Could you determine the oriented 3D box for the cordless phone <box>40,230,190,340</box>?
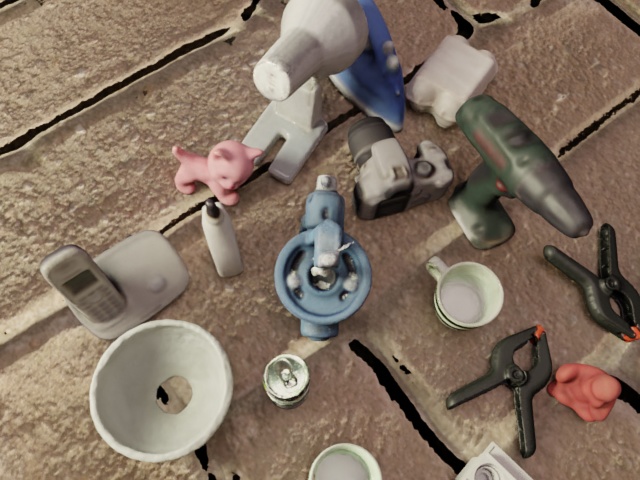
[{"bbox_3d":[-0.248,0.038,0.701,0.148,0.185,0.094,-38,75,-16],"label":"cordless phone"}]

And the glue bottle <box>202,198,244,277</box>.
[{"bbox_3d":[-0.130,-0.012,0.735,0.037,0.173,0.078,-18,70,-10],"label":"glue bottle"}]

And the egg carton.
[{"bbox_3d":[0.208,-0.253,0.906,0.107,0.069,0.150,33,70,10],"label":"egg carton"}]

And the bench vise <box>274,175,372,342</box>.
[{"bbox_3d":[-0.005,0.005,0.709,0.121,0.220,0.207,-14,69,-8],"label":"bench vise"}]

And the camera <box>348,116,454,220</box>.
[{"bbox_3d":[0.105,-0.118,0.829,0.143,0.101,0.136,-16,70,-9],"label":"camera"}]

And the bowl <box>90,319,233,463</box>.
[{"bbox_3d":[-0.188,0.187,0.705,0.167,0.075,0.167,1,68,-3],"label":"bowl"}]

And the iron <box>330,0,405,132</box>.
[{"bbox_3d":[0.074,-0.305,0.880,0.119,0.141,0.258,-24,71,-12],"label":"iron"}]

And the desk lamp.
[{"bbox_3d":[-0.029,-0.219,0.801,0.118,0.213,0.203,28,69,8],"label":"desk lamp"}]

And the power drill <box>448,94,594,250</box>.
[{"bbox_3d":[0.247,-0.069,0.759,0.076,0.208,0.229,-24,71,-12],"label":"power drill"}]

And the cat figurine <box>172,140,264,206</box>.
[{"bbox_3d":[-0.145,-0.106,0.801,0.127,0.118,0.067,13,68,2],"label":"cat figurine"}]

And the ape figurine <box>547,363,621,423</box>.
[{"bbox_3d":[0.344,0.189,0.724,0.076,0.092,0.078,-11,69,-7],"label":"ape figurine"}]
